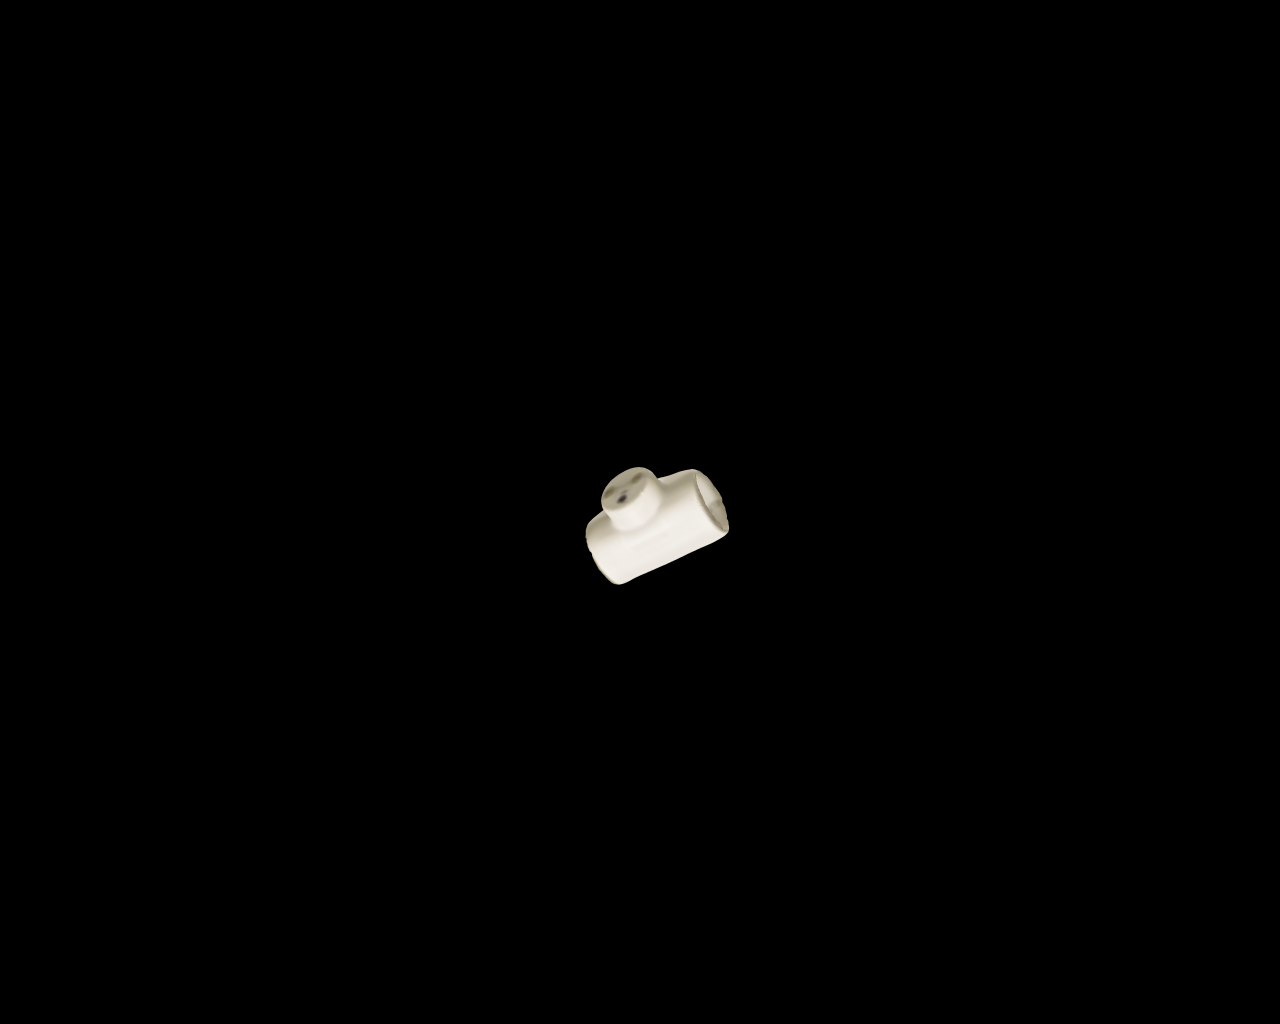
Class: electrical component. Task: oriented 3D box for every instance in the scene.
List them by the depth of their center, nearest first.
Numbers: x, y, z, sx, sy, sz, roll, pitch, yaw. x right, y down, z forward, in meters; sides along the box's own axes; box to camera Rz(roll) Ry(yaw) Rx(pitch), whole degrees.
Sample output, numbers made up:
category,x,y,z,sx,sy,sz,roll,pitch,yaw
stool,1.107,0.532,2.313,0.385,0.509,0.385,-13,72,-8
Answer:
category,x,y,z,sx,sy,sz,roll,pitch,yaw
electrical component,0.001,-0.003,0.650,0.077,0.079,0.043,-27,33,19
